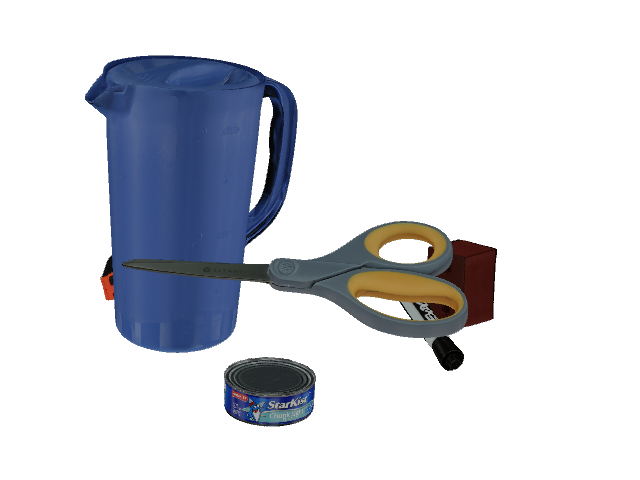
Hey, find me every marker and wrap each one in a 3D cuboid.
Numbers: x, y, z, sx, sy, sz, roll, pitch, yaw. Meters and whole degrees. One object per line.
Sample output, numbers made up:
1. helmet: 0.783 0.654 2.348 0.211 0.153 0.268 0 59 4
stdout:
1. marker: 0.082 0.063 0.836 0.020 0.020 0.121 0 28 -18

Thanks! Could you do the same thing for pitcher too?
1. pitcher: -0.111 -0.033 0.920 0.149 0.243 0.145 9 21 10

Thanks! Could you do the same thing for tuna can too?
1. tuna can: -0.048 0.140 0.992 0.086 0.034 0.086 3 16 -1

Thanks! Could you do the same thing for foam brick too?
1. foam brick: 0.145 0.044 1.100 0.051 0.078 0.053 -14 21 -41

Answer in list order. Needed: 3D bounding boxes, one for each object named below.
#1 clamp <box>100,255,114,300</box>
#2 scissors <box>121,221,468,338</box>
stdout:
1. clamp: -0.174 0.015 1.199 0.120 0.039 0.171 -3 29 30
2. scissors: -0.007 0.010 0.638 0.202 0.016 0.096 15 43 13
